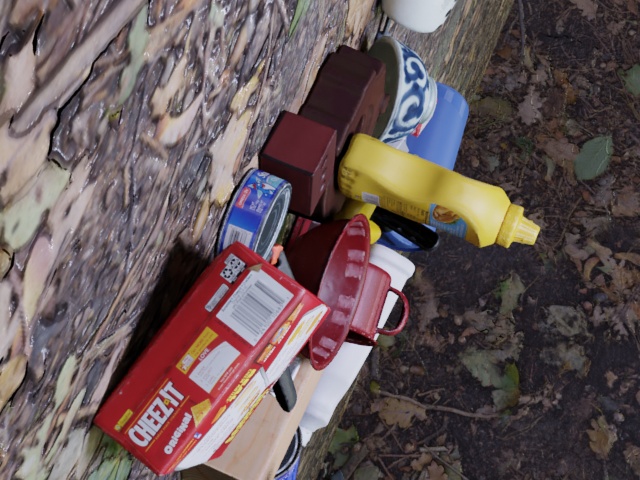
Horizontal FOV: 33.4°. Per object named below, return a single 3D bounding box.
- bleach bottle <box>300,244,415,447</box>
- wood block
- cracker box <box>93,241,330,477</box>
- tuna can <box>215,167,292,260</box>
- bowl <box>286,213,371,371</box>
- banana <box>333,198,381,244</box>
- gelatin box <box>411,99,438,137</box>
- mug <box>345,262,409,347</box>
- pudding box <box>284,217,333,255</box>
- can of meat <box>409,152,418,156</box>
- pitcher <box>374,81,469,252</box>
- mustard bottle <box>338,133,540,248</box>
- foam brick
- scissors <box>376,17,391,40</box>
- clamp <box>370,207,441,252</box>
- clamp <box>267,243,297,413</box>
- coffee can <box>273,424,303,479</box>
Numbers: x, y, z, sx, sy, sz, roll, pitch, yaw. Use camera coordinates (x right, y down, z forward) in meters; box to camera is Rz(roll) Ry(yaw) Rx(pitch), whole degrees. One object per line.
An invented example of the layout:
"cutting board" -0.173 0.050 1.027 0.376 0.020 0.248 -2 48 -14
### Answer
"bleach bottle" 0.024 0.129 1.286 0.103 0.068 0.250 -6 -123 64
"wood block" -0.062 0.164 1.121 0.091 0.090 0.206 96 18 -61
"cracker box" -0.074 0.092 0.831 0.164 0.072 0.213 -52 171 -2
"tuna can" -0.055 -0.015 0.902 0.086 0.034 0.086 23 89 -82
"bowl" -0.002 0.045 1.059 0.162 0.055 0.162 16 90 -74
"banana" 0.046 -0.022 1.193 0.198 0.069 0.037 100 -29 -73
"gelatin box" 0.110 -0.174 1.417 0.089 0.073 0.030 -55 164 -58
"mug" 0.043 0.070 1.208 0.093 0.117 0.081 59 48 -69
"pudding box" -0.008 0.002 1.226 0.113 0.039 0.090 67 45 -78
"can of meat" 0.081 -0.094 1.396 0.102 0.084 0.057 61 50 -80
"pitcher" 0.138 -0.108 1.597 0.149 0.144 0.242 -14 -132 55
"mustard bottle" 0.114 -0.039 1.007 0.096 0.192 0.058 72 41 -73
"foam brick" -0.020 -0.066 0.938 0.078 0.051 0.053 94 20 -65
"scissors" 0.064 -0.213 1.226 0.202 0.016 0.096 102 13 -46
"clamp" 0.058 -0.052 1.328 0.036 0.164 0.210 -49 -167 -4
"clamp" -0.069 0.085 0.967 0.120 0.039 0.171 -8 107 -38
"coffee can" -0.075 0.254 1.217 0.140 0.103 0.102 99 15 -56
